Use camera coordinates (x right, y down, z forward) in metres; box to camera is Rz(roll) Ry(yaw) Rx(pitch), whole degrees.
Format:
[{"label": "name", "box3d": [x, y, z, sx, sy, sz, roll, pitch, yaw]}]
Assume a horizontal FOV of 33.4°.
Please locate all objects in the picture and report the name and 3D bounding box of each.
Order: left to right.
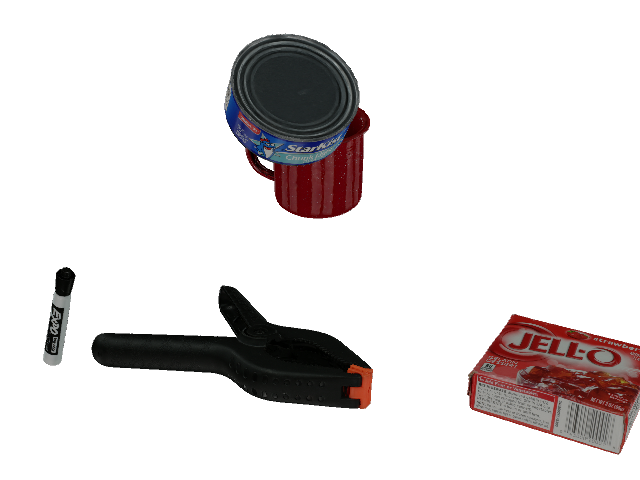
[{"label": "marker", "box3d": [-0.263, 0.076, 1.076, 0.020, 0.121, 0.020, 12, 34, -9]}, {"label": "clamp", "box3d": [-0.047, 0.083, 0.831, 0.210, 0.036, 0.164, 12, 20, 25]}, {"label": "tuna can", "box3d": [-0.020, -0.092, 0.702, 0.086, 0.086, 0.034, 0, -29, -16]}, {"label": "mug", "box3d": [-0.014, -0.075, 0.976, 0.117, 0.081, 0.093, 9, 34, 14]}, {"label": "gelatin box", "box3d": [0.138, 0.078, 0.608, 0.089, 0.030, 0.073, 14, 30, 25]}]
